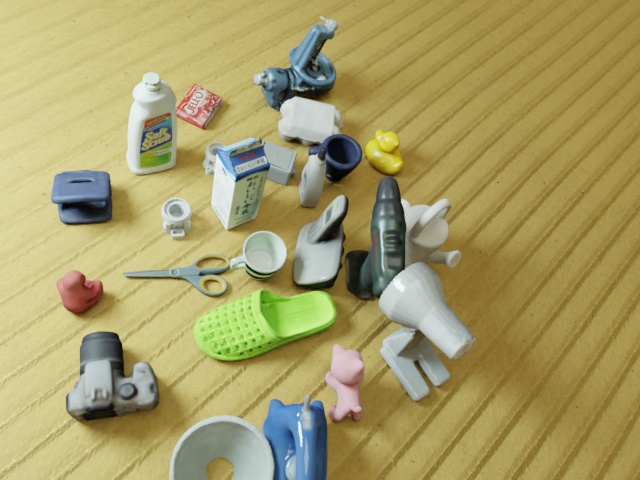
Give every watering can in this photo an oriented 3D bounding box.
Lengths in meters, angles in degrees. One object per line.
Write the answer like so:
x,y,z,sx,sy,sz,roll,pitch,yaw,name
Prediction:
0.219,-0.017,1.175,0.173,0.194,0.101,33,60,4,watering can

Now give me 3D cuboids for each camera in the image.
-0.348,0.221,0.960,0.143,0.100,0.136,-5,65,-17,camera

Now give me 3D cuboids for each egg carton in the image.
-0.021,-0.266,1.314,0.150,0.069,0.107,10,61,-9,egg carton

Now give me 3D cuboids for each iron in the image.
-0.032,0.384,0.935,0.119,0.141,0.258,4,63,-12,iron

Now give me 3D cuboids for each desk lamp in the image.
0.192,0.168,1.062,0.118,0.213,0.203,-28,73,-25,desk lamp

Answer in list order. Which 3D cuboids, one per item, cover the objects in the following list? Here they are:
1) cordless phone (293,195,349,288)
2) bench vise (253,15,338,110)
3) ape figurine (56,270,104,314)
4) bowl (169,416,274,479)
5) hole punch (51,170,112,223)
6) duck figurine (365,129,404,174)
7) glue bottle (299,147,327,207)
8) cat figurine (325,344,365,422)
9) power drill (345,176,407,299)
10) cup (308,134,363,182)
0.010,0.004,1.116,0.094,0.185,0.147,9,62,-10,cordless phone
-0.038,-0.389,1.286,0.208,0.219,0.121,-39,78,-27,bench vise
-0.430,0.084,1.015,0.078,0.092,0.076,23,60,-2,ape figurine
-0.161,0.380,0.942,0.167,0.074,0.167,6,62,-11,bowl
-0.458,-0.094,1.100,0.109,0.091,0.101,-5,65,-17,hole punch
0.158,-0.209,1.321,0.078,0.086,0.104,-34,76,-26,duck figurine
-0.010,-0.140,1.192,0.037,0.173,0.078,-2,64,-15,glue bottle
0.053,0.256,1.036,0.067,0.117,0.127,-3,64,-16,cat figurine
0.112,0.020,1.121,0.076,0.208,0.229,4,63,-12,power drill
0.026,-0.172,1.263,0.118,0.095,0.091,1,63,-14,cup
